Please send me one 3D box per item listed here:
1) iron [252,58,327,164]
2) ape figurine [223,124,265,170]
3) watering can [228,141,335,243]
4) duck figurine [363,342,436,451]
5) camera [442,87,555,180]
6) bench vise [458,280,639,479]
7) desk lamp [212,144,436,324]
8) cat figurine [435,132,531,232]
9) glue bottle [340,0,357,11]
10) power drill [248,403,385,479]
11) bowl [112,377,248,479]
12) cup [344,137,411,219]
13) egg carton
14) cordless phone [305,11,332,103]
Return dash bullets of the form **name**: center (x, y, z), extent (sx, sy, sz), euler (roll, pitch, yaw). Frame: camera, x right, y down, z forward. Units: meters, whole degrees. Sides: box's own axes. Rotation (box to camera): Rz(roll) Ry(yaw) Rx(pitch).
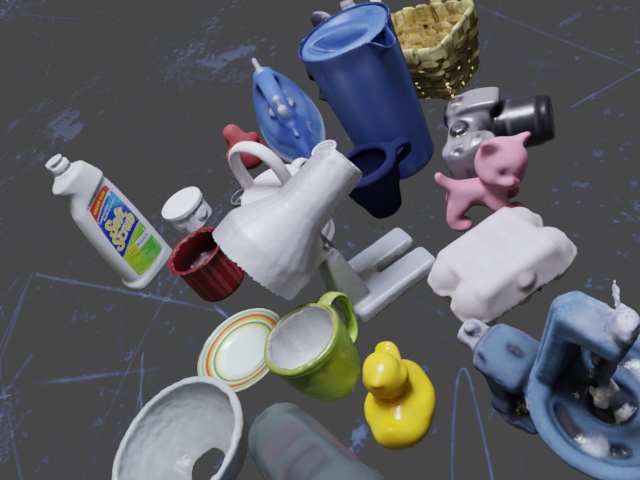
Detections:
- **iron**: center (-0.067, -0.238, 1.048), extent (0.118, 0.142, 0.257), euler (-31, 39, 3)
- **ape figurine**: center (-0.150, -0.182, 1.085), extent (0.078, 0.092, 0.076), euler (-36, 39, -4)
- **watering can**: center (-0.063, -0.055, 0.812), extent (0.100, 0.195, 0.173), euler (-11, 43, 25)
- **duck figurine**: center (0.072, 0.154, 0.587), extent (0.077, 0.086, 0.104), euler (-14, 42, 22)
- **camera**: center (0.242, -0.151, 0.779), extent (0.136, 0.101, 0.143), euler (-8, 45, 28)
- **bench vise**: center (0.186, 0.109, 0.449), extent (0.206, 0.220, 0.121), euler (5, 52, 37)
- **desk lamp**: center (0.006, 0.002, 0.688), extent (0.203, 0.214, 0.117), euler (-37, 39, -5)
- **cat figurine**: center (0.207, -0.082, 0.717), extent (0.127, 0.118, 0.067), euler (-16, 42, 20)
- **glue bottle**: center (0.073, -0.415, 1.114), extent (0.078, 0.174, 0.037), euler (-8, 45, 28)
- **power drill**: center (0.041, 0.223, 0.436), extent (0.076, 0.209, 0.228), euler (-45, 40, -15)
- **bowl**: center (-0.144, 0.244, 0.648), extent (0.167, 0.075, 0.167), euler (-19, 41, 17)
- **cup**: center (0.090, -0.086, 0.819), extent (0.118, 0.095, 0.091), euler (-35, 39, -3)
- **egg carton**: center (0.202, 0.031, 0.641), extent (0.150, 0.070, 0.107), euler (-35, 39, -3)
- **cordless phone**: center (0.021, -0.350, 1.071), extent (0.094, 0.186, 0.147), euler (-46, 41, -16)
